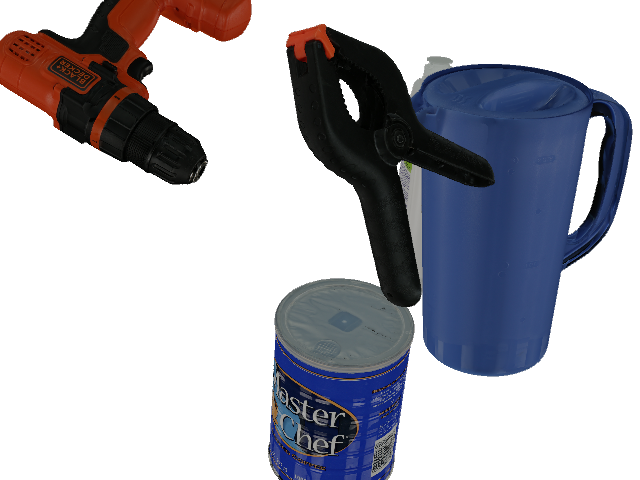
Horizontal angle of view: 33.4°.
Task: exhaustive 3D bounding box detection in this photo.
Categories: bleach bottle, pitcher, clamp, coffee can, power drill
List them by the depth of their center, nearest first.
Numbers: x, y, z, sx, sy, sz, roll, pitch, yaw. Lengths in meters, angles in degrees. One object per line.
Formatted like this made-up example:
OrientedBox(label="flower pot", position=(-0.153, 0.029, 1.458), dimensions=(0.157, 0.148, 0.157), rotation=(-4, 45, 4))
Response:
OrientedBox(label="clamp", position=(0.033, -0.046, 0.625), dimensions=(0.039, 0.120, 0.171), rotation=(-14, -48, 46))
OrientedBox(label="coffee can", position=(0.013, 0.115, 0.818), dimensions=(0.103, 0.140, 0.103), rotation=(3, 35, -2))
OrientedBox(label="power drill", position=(-0.133, -0.143, 0.837), dimensions=(0.184, 0.187, 0.057), rotation=(32, -35, 6))
OrientedBox(label="pitcher", position=(0.154, -0.015, 0.876), dimensions=(0.149, 0.243, 0.144), rotation=(17, 32, 30))
OrientedBox(label="bleach bottle", position=(0.119, -0.075, 1.180), dimensions=(0.068, 0.251, 0.102), rotation=(0, 25, -10))
